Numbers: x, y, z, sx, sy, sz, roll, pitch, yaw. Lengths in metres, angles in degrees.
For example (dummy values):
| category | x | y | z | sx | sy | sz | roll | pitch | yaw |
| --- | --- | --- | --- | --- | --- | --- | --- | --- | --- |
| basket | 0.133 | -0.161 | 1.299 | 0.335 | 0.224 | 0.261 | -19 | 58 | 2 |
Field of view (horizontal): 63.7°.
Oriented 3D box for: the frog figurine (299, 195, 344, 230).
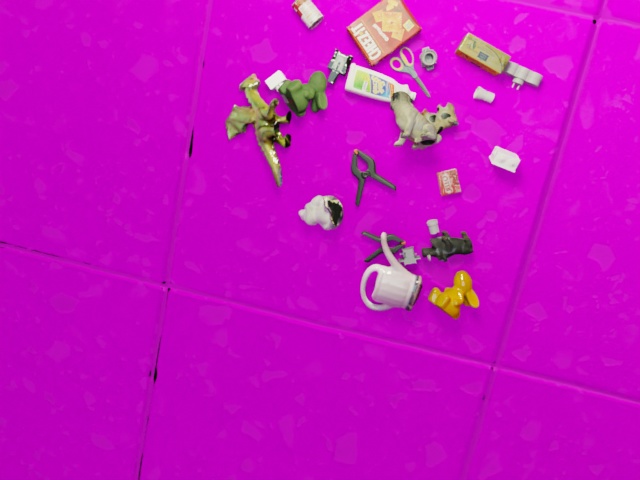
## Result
| category | x | y | z | sx | sy | sz | roll | pitch | yaw |
| --- | --- | --- | --- | --- | --- | --- | --- | --- | --- |
| frog figurine | 0.006 | -0.098 | 1.944 | 0.158 | 0.125 | 0.136 | -16 | 112 | 45 |

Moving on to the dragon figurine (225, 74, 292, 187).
| category | x | y | z | sx | sy | sz | roll | pitch | yaw |
| --- | --- | --- | --- | --- | --- | --- | --- | --- | --- |
| dragon figurine | -0.239 | -0.409 | 1.916 | 0.243 | 0.123 | 0.407 | 8 | 100 | 22 |

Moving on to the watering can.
| category | x | y | z | sx | sy | sz | roll | pitch | yaw |
| --- | --- | --- | --- | --- | --- | --- | --- | --- | --- |
| watering can | 0.276 | 0.141 | 1.923 | 0.224 | 0.106 | 0.340 | 16 | 122 | 3 |
